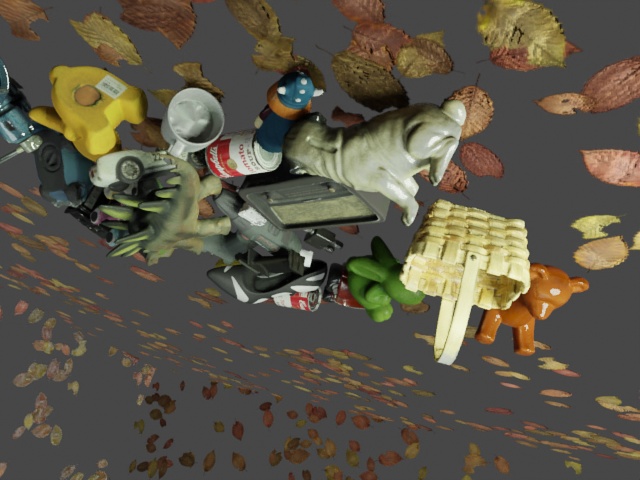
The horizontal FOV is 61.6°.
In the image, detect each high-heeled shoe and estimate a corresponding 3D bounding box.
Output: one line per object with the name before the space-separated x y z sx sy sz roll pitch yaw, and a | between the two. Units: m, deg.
high-heeled shoe | -0.108 0.073 1.170 0.248 0.086 0.145 13 140 -30

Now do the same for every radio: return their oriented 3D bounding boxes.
radio | -0.011 -0.081 0.853 0.230 0.073 0.131 -6 146 40

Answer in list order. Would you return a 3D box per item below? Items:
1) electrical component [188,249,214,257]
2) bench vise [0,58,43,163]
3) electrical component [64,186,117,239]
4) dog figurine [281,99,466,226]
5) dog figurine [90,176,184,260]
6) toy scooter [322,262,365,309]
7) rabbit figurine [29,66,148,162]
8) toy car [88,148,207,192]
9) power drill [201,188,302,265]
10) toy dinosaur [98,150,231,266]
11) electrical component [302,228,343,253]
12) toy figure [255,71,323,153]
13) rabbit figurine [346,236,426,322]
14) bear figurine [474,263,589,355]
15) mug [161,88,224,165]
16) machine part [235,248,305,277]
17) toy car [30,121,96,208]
electrical component | -0.274 -0.001 1.225 0.102 0.045 0.078 15 156 6
bench vise | -0.510 -0.207 0.801 0.241 0.129 0.223 47 157 58
electrical component | -0.442 -0.068 1.118 0.058 0.115 0.134 1 148 37
dog figurine | 0.061 -0.129 0.665 0.190 0.172 0.121 27 -162 -4
dog figurine | -0.341 -0.044 1.099 0.109 0.191 0.219 37 -171 28
toy scooter | 0.078 0.108 1.182 0.135 0.075 0.183 12 156 2
rabbit figurine | -0.362 -0.179 0.835 0.162 0.122 0.173 24 155 -2
toy car | -0.261 -0.121 0.856 0.202 0.056 0.073 -20 -177 -37
power drill | -0.165 -0.021 1.087 0.232 0.086 0.207 32 144 -33
toy dinosaur | -0.252 -0.037 0.887 0.198 0.105 0.471 -15 166 -33
electrical component | -0.002 -0.003 1.067 0.094 0.021 0.063 27 154 -20
toy figure | -0.047 -0.173 0.712 0.058 0.064 0.154 56 150 10
rabbit figurine | 0.132 0.068 1.020 0.159 0.121 0.170 52 159 -17
bear figurine | 0.373 0.122 0.955 0.120 0.132 0.196 18 161 -5
mug | -0.198 -0.158 0.795 0.081 0.109 0.107 24 169 -22
machine part | -0.097 0.045 1.060 0.139 0.039 0.084 -2 146 29
toy car | -0.452 -0.143 0.978 0.109 0.161 0.103 -1 -166 24
